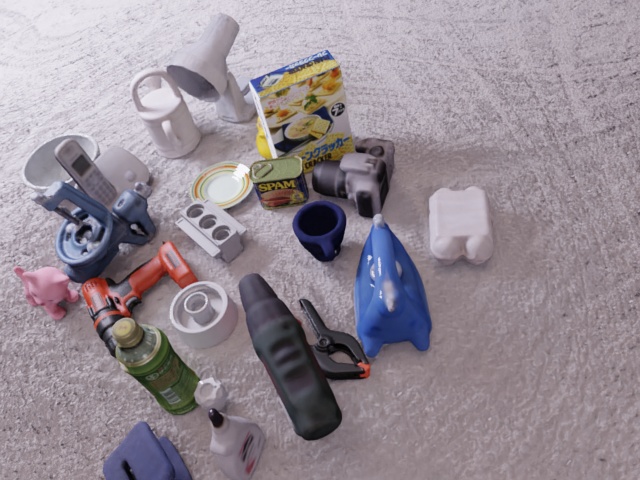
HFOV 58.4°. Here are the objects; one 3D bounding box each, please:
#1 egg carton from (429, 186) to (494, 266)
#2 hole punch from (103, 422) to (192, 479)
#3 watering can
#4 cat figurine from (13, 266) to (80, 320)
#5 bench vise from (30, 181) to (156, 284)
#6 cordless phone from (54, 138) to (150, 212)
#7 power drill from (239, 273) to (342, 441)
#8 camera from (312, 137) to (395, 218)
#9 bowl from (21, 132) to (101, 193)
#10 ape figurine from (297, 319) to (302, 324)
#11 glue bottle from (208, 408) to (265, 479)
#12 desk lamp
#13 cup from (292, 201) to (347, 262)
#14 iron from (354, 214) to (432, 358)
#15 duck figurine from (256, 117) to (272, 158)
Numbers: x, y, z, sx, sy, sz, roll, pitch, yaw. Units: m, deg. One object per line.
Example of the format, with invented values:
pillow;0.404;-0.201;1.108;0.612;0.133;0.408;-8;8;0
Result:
egg carton;0.239;-0.025;0.972;0.107;0.069;0.150;-2;53;10
hole punch;-0.244;0.325;0.788;0.101;0.091;0.108;-36;55;-16
watering can;-0.333;-0.278;1.201;0.101;0.194;0.172;-40;56;-19
cat figurine;-0.487;0.079;1.008;0.127;0.118;0.067;20;59;24
bench vise;-0.408;-0.049;1.025;0.121;0.220;0.207;15;58;22
cordless phone;-0.429;-0.144;1.124;0.094;0.185;0.148;13;57;21
power drill;-0.037;0.178;0.783;0.076;0.209;0.229;-27;53;-9
camera;0.061;-0.129;1.068;0.136;0.101;0.143;9;55;18
bowl;-0.536;-0.148;1.219;0.167;0.075;0.167;-5;52;7
ape figurine;-0.076;0.122;0.908;0.076;0.092;0.077;-34;54;-14
glue bottle;-0.118;0.262;0.758;0.037;0.173;0.078;7;55;17
desk lamp;-0.211;-0.356;1.224;0.117;0.214;0.203;18;58;23
cup;0.009;0.004;0.980;0.091;0.095;0.117;-19;52;-3
iron;0.102;0.046;0.899;0.118;0.142;0.258;-9;52;5
duck figurine;-0.101;-0.233;1.189;0.077;0.086;0.104;4;54;14
